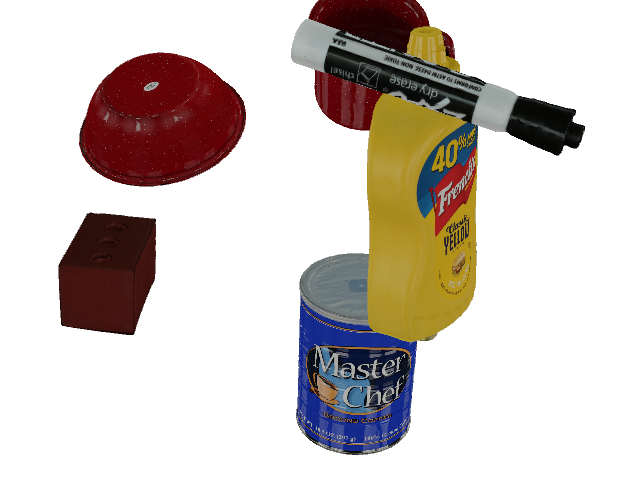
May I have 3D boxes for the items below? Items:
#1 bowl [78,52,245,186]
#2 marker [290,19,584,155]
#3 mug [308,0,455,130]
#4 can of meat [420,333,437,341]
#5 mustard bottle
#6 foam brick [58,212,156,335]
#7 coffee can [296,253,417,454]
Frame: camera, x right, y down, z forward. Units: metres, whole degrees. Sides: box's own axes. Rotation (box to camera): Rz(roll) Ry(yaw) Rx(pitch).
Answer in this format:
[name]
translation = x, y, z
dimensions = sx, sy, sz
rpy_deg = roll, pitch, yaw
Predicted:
[bowl]
translation = -0.153, -0.126, 0.999
dimensions = 0.162, 0.162, 0.055
rpy_deg = 0, -41, 8
[marker]
translation = 0.046, -0.061, 0.427
dimensions = 0.121, 0.020, 0.020
rpy_deg = 21, 5, 13
[mug]
translation = 0.048, -0.143, 0.847
dimensions = 0.117, 0.093, 0.081
rpy_deg = -4, -36, -3
[can of meat]
translation = 0.120, 0.051, 1.186
dimensions = 0.057, 0.084, 0.102
rpy_deg = 19, 32, 18
[mustard bottle]
translation = 0.065, -0.039, 0.670
dimensions = 0.058, 0.192, 0.096
rpy_deg = 16, 33, 32
[foam brick]
translation = -0.149, 0.022, 0.752
dimensions = 0.053, 0.051, 0.078
rpy_deg = 6, 29, 0
[coffee can]
translation = 0.031, 0.096, 0.914
dimensions = 0.103, 0.140, 0.103
rpy_deg = 2, 30, -1
